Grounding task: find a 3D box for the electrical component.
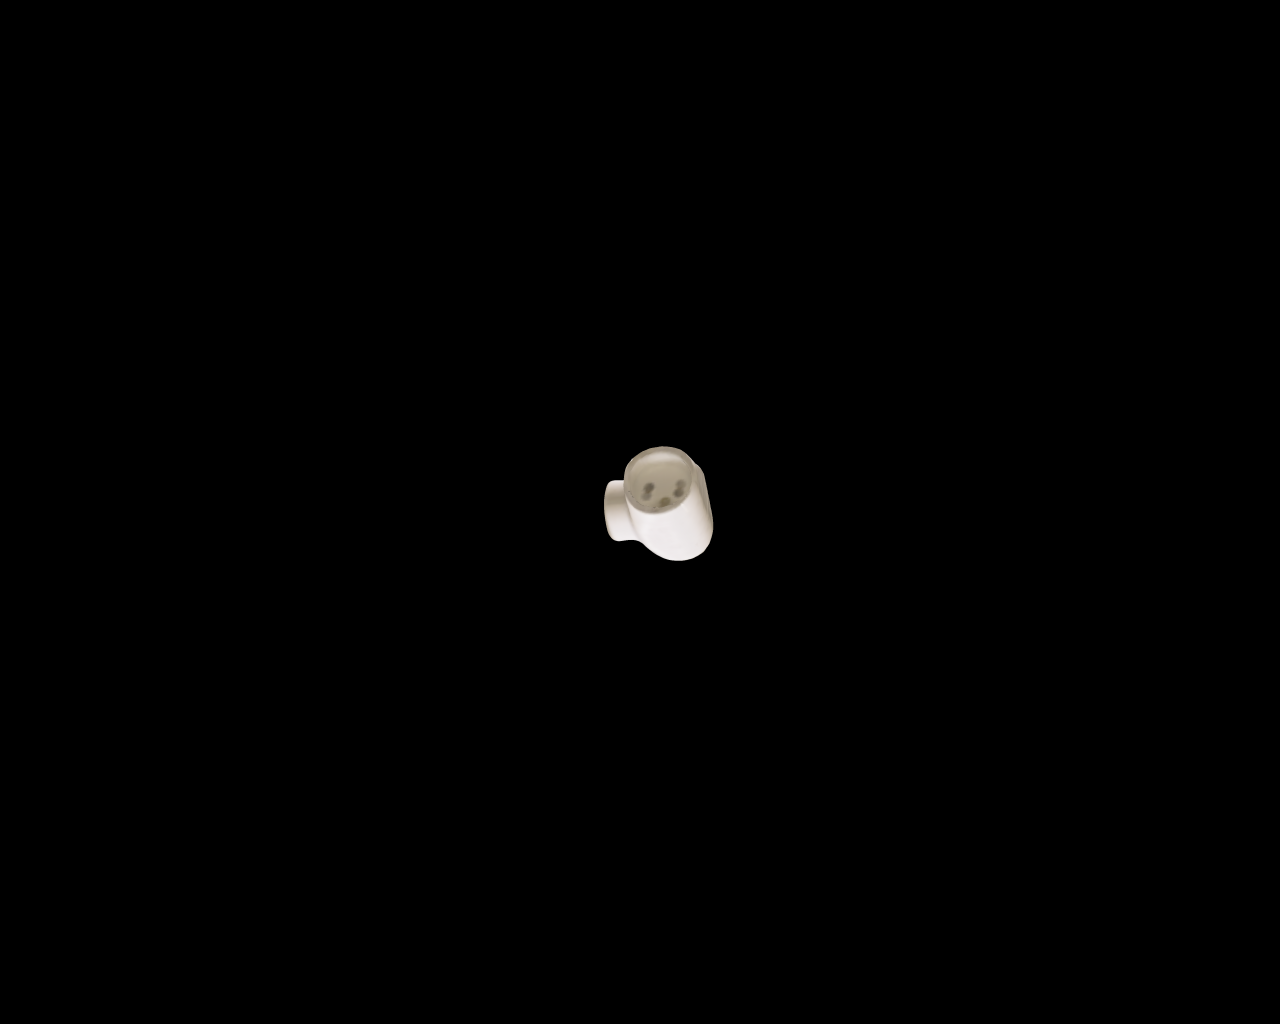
[{"bbox_3d":[0.001,-0.003,0.650,0.079,0.044,0.077,-5,-24,10],"label":"electrical component"}]
